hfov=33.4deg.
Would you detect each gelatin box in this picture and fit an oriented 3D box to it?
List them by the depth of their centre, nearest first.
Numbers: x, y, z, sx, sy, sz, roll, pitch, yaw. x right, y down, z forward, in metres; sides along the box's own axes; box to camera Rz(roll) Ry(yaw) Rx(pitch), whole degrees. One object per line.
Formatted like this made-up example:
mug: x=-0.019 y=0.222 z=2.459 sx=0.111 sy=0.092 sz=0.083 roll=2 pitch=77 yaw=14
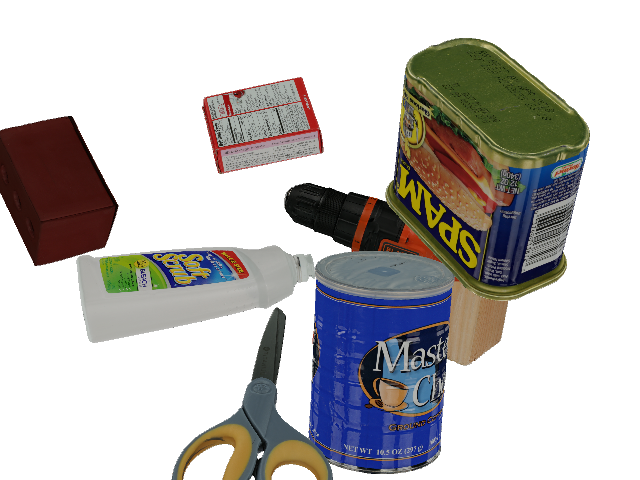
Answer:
gelatin box: x=-0.049 y=-0.095 z=0.884 sx=0.089 sy=0.030 sz=0.073 roll=-13 pitch=45 yaw=-5

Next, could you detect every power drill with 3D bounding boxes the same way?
power drill: x=0.043 y=0.038 z=1.024 sx=0.184 sy=0.188 sz=0.057 roll=20 pitch=45 yaw=8

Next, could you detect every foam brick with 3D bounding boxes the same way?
foam brick: x=-0.174 y=-0.032 z=0.694 sx=0.051 sy=0.078 sz=0.053 roll=-18 pitch=-26 yaw=-30

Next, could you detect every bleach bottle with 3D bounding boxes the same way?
bleach bottle: x=-0.133 y=0.044 z=1.161 sx=0.250 sy=0.068 sz=0.102 roll=-10 pitch=37 yaw=-11

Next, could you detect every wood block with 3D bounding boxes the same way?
wood block: x=0.160 y=0.020 z=1.182 sx=0.090 sy=0.206 sz=0.090 roll=21 pitch=26 yaw=30

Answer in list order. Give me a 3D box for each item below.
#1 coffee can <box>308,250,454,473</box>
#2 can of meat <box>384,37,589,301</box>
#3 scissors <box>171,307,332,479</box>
coffee can: x=0.044 y=0.088 z=0.801 sx=0.103 sy=0.140 sz=0.103 roll=2 pitch=15 yaw=-1
can of meat: x=0.078 y=-0.036 z=0.512 sx=0.057 sy=0.084 sz=0.102 roll=-20 pitch=47 yaw=-23
scissors: x=-0.020 y=0.102 z=0.634 sx=0.096 sy=0.016 sz=0.201 roll=14 pitch=31 yaw=16
